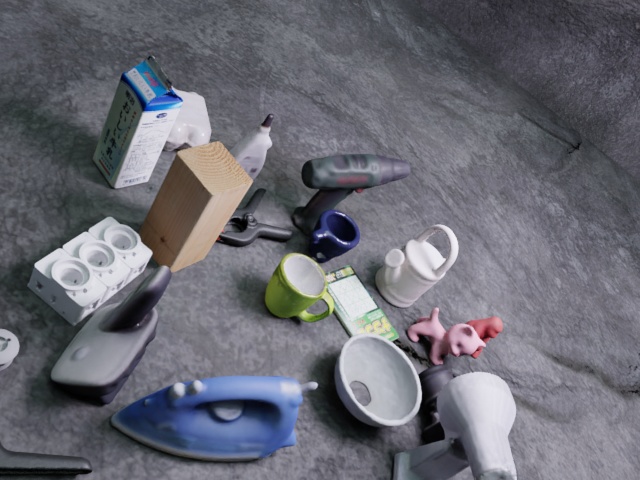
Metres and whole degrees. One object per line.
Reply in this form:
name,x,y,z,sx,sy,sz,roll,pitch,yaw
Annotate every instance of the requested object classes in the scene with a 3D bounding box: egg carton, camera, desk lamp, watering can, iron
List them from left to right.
egg carton,-0.275,-0.238,1.141,0.107,0.069,0.150,6,51,-34
iron,-0.134,0.222,0.776,0.259,0.141,0.118,10,48,-31
watering can,0.200,0.049,1.155,0.173,0.193,0.101,-24,71,-47
camera,0.247,0.293,1.042,0.144,0.100,0.136,-2,55,-39
desk lamp,0.217,0.336,0.891,0.118,0.213,0.203,29,41,-13

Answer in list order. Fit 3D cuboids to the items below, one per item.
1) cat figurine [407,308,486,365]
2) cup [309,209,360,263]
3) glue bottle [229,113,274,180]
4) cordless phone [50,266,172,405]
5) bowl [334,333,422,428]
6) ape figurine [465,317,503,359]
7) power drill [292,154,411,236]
cat figurine,0.257,0.188,1.132,0.128,0.117,0.067,45,40,6
cup,0.010,0.004,1.124,0.118,0.094,0.091,-17,65,-45
glue bottle,-0.131,-0.183,1.123,0.078,0.173,0.037,0,54,-38
cordless phone,-0.260,0.115,0.740,0.094,0.184,0.147,31,41,-11
bowl,0.086,0.249,0.976,0.168,0.074,0.167,21,43,-22
ape figurine,0.349,0.196,1.217,0.078,0.092,0.076,-1,55,-39
power drill,0.046,-0.097,1.156,0.230,0.208,0.075,1,54,-38
